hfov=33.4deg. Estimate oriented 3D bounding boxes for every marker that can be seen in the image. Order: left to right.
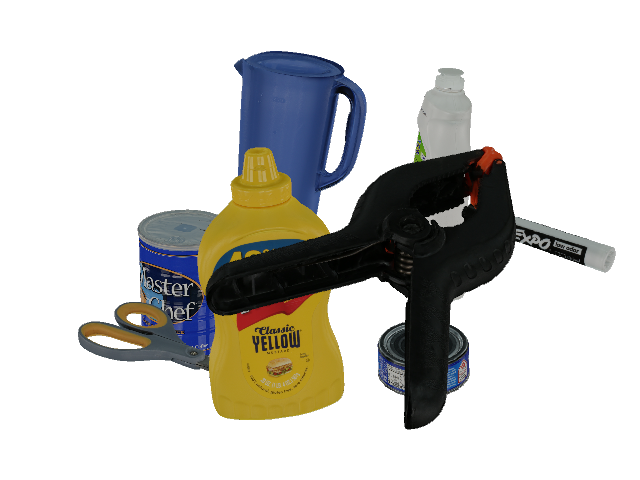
[{"bbox_3d":[0.157,-0.004,0.783,0.121,0.020,0.020,21,12,34],"label":"marker"}]

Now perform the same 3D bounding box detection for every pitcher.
[{"bbox_3d":[-0.039,-0.120,1.412,0.144,0.243,0.149,-3,24,-23],"label":"pitcher"}]

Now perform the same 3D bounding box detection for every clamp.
[{"bbox_3d":[0.045,0.014,0.497,0.171,0.039,0.120,-35,61,-30],"label":"clamp"}]

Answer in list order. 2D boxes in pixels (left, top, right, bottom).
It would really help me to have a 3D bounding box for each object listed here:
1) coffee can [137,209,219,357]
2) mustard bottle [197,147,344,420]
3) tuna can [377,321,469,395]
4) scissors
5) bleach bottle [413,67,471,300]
[{"bbox_3d":[-0.150,0.049,1.189,0.103,0.140,0.103,2,23,-1],"label":"coffee can"},{"bbox_3d":[-0.036,0.029,0.743,0.096,0.192,0.058,-6,22,-7],"label":"mustard bottle"},{"bbox_3d":[0.096,0.108,0.991,0.086,0.034,0.086,-3,26,1],"label":"tuna can"},{"bbox_3d":[-0.118,0.095,0.970,0.202,0.016,0.096,10,28,5],"label":"scissors"},{"bbox_3d":[0.134,-0.064,1.191,0.068,0.251,0.102,-1,24,-12],"label":"bleach bottle"}]
